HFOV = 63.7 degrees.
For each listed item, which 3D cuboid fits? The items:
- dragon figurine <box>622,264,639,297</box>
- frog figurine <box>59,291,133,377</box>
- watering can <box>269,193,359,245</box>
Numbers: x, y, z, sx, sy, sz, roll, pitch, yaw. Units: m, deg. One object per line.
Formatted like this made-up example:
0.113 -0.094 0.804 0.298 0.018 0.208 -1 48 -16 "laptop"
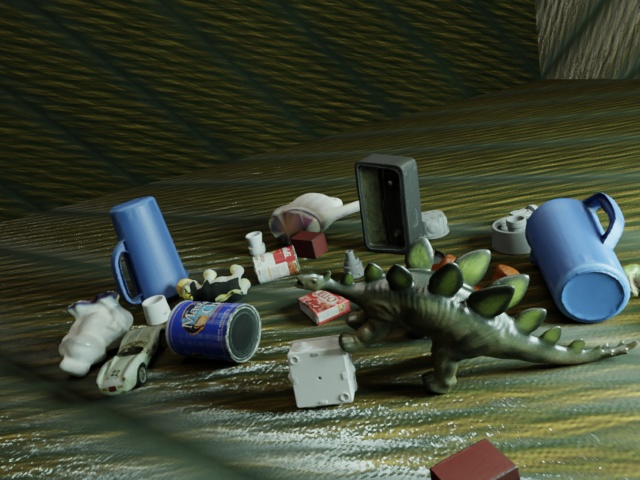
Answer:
0.632 0.074 0.739 0.246 0.120 0.412 -42 29 -22 "dragon figurine"
-0.452 0.202 1.040 0.137 0.120 0.163 -6 55 -6 "frog figurine"
0.004 -0.073 1.442 0.347 0.102 0.228 -3 23 26 "watering can"
